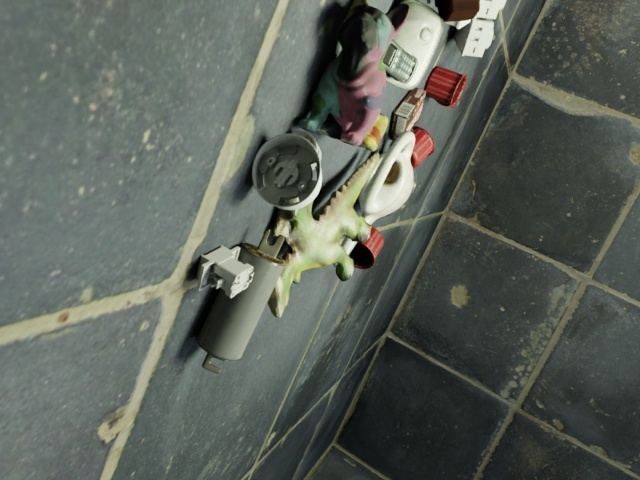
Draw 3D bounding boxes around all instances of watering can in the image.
[{"bbox_3d":[0.135,-0.094,1.216,0.346,0.104,0.224,-62,163,7],"label":"watering can"}]

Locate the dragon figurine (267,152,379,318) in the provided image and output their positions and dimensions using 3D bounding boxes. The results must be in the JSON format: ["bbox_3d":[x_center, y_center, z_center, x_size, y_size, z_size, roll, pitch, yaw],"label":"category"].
[{"bbox_3d":[0.003,-0.047,0.938,0.416,0.122,0.238,-67,156,-18],"label":"dragon figurine"}]
